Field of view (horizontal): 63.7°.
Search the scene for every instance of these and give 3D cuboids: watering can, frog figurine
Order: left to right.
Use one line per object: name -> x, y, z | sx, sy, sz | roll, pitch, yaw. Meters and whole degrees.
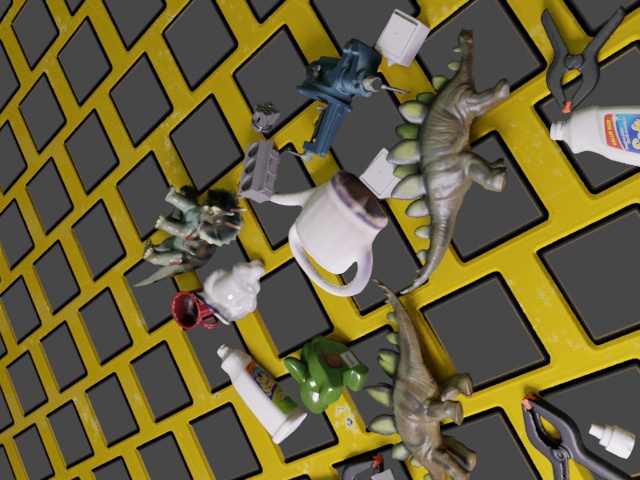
frog figurine -> -0.196, 0.108, 1.203 | 0.139, 0.120, 0.161 | 34, 76, 31
watering can -> 0.003, -0.053, 1.056 | 0.221, 0.104, 0.353 | -49, 62, 24
